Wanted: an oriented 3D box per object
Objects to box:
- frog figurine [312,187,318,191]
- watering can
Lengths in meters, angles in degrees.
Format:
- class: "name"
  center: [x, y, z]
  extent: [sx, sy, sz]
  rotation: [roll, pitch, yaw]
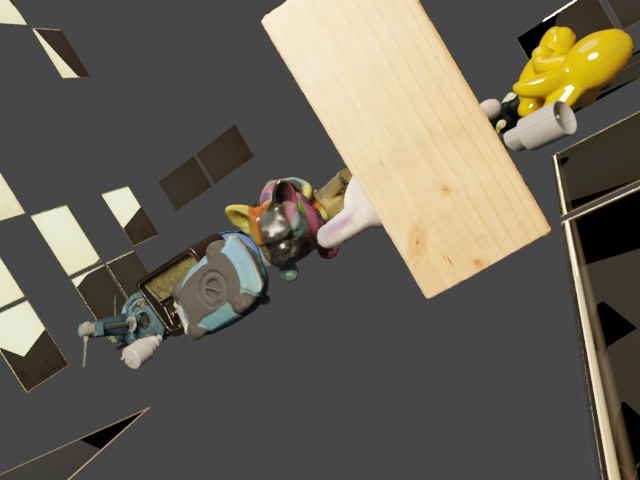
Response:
- class: "frog figurine"
  center: [0.005, -0.080, 1.592]
  extent: [0.139, 0.120, 0.161]
  rotation: [-24, 35, -29]
- class: "watering can"
  center: [0.140, -0.102, 0.653]
  extent: [0.349, 0.104, 0.224]
  rotation: [-38, 6, -9]
